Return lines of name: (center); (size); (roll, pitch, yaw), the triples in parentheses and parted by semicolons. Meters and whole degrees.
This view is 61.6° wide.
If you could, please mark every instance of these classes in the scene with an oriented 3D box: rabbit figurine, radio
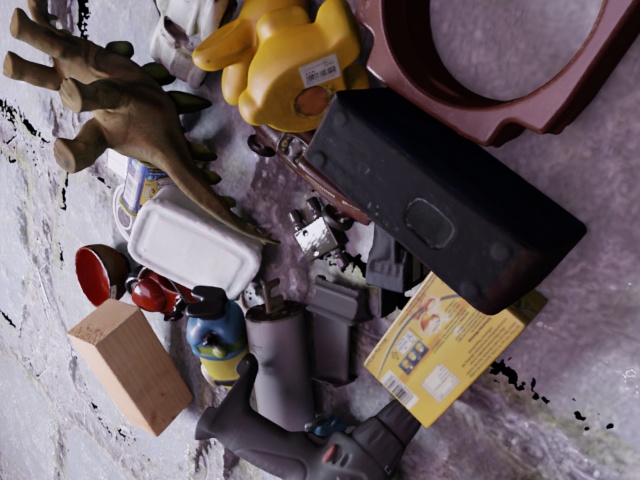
rabbit figurine: (-0.039, -0.194, 0.552); (0.162, 0.121, 0.173); (-23, 63, 13)
radio: (0.104, -0.044, 0.471); (0.230, 0.131, 0.073); (42, 125, 21)

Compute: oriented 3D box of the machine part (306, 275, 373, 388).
machine part: (0.021, 0.116, 0.655); (0.084, 0.039, 0.138); (15, 112, 30)

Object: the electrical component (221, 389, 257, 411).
electrical component: (-0.101, 0.241, 0.790); (0.102, 0.045, 0.078); (10, 112, 37)

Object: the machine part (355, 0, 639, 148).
machine part: (0.143, -0.192, 0.422); (0.201, 0.087, 0.201); (41, 127, 23)

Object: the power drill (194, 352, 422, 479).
power drill: (-0.020, 0.218, 0.607); (0.207, 0.232, 0.086); (36, 164, 9)

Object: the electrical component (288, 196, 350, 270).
electrical component: (-0.001, -0.002, 0.645); (0.063, 0.021, 0.094); (-32, 84, 41)

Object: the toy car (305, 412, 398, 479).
toy car: (0.043, 0.291, 0.662); (0.103, 0.109, 0.161); (-21, 78, 19)

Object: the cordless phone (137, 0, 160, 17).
cordless phone: (-0.170, -0.314, 0.659); (0.147, 0.089, 0.184); (-11, 108, 40)

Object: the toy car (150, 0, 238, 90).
toy car: (-0.150, -0.236, 0.611); (0.073, 0.056, 0.202); (35, 157, -10)

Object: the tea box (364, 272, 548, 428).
tea box: (0.129, 0.094, 0.538); (0.098, 0.068, 0.169); (44, 126, 19)

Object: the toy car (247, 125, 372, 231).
toy car: (-0.011, -0.094, 0.605); (0.202, 0.053, 0.089); (47, 125, 20)

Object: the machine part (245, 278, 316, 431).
machine part: (-0.051, 0.170, 0.704); (0.079, 0.079, 0.243); (6, 109, 38)

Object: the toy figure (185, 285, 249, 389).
toy figure: (-0.127, 0.139, 0.722); (0.089, 0.082, 0.179); (18, 138, 22)

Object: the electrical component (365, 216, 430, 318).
electrical component: (0.083, 0.026, 0.550); (0.048, 0.075, 0.119); (11, 107, 38)

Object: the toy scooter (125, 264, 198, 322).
toy scooter: (-0.219, 0.067, 0.814); (0.135, 0.075, 0.183); (43, 129, 7)

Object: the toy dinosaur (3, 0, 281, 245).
toy dinosaur: (-0.231, -0.157, 0.666); (0.471, 0.198, 0.105); (52, 129, 14)
